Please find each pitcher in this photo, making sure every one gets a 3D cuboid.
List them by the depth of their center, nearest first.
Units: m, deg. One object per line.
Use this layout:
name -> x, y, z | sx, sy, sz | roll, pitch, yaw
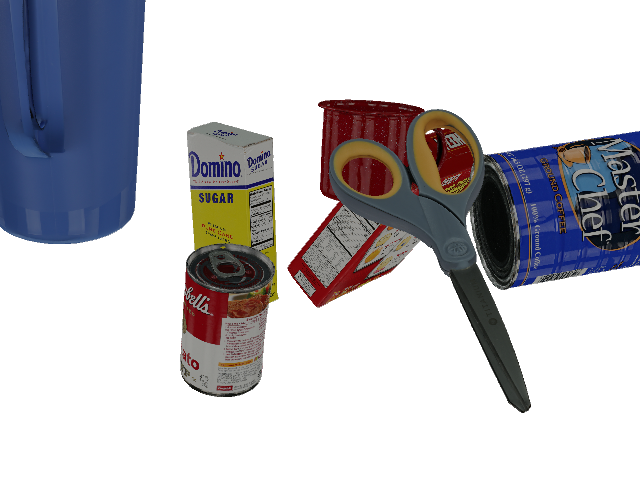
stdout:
pitcher -> -0.191, -0.120, 0.763 | 0.148, 0.243, 0.145 | -20, 35, -39

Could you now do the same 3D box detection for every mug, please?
mug -> 0.054, -0.078, 0.940 | 0.117, 0.081, 0.093 | 1, 14, -10

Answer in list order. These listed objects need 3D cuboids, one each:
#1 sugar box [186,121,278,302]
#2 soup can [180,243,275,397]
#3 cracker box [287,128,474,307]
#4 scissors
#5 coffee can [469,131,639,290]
sugar box -> -0.089, -0.025, 1.085 | 0.048, 0.176, 0.093 | -24, 30, -39
soup can -> -0.074, 0.062, 0.834 | 0.068, 0.102, 0.068 | 6, 30, -3
cracker box -> 0.076, -0.030, 1.247 | 0.163, 0.072, 0.214 | -22, -24, -49
scissors -> 0.051, 0.004, 0.556 | 0.096, 0.201, 0.016 | -2, -41, 5
coffee can -> 0.194, -0.024, 0.800 | 0.140, 0.103, 0.103 | -9, 1, -8
